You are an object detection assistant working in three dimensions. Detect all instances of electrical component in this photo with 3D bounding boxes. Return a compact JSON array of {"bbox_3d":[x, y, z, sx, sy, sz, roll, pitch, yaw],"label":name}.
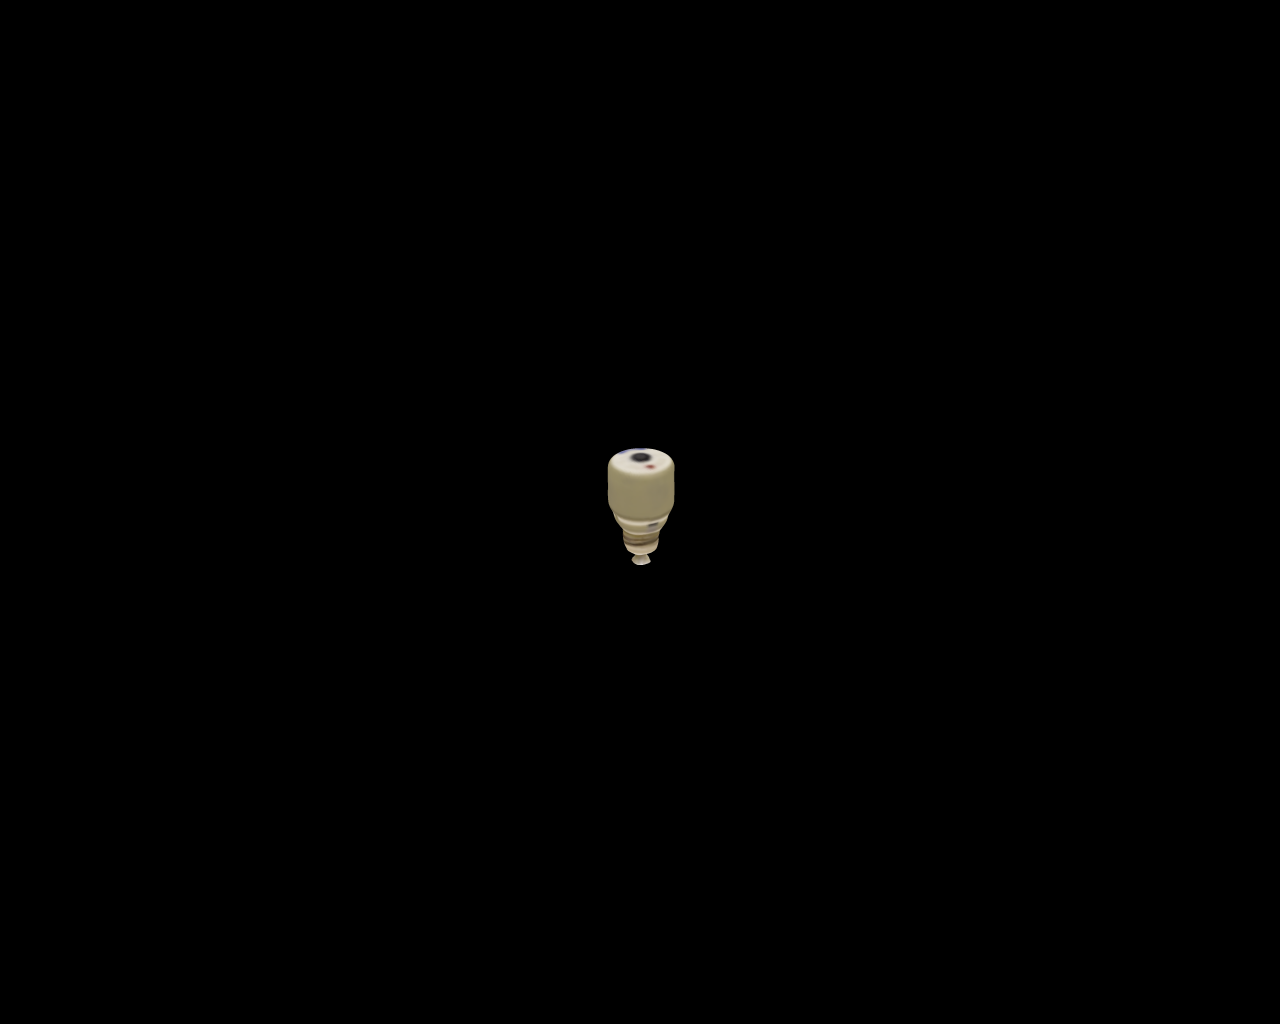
[{"bbox_3d":[0.001,-0.003,0.650,0.040,0.078,0.040,0,29,0],"label":"electrical component"}]
